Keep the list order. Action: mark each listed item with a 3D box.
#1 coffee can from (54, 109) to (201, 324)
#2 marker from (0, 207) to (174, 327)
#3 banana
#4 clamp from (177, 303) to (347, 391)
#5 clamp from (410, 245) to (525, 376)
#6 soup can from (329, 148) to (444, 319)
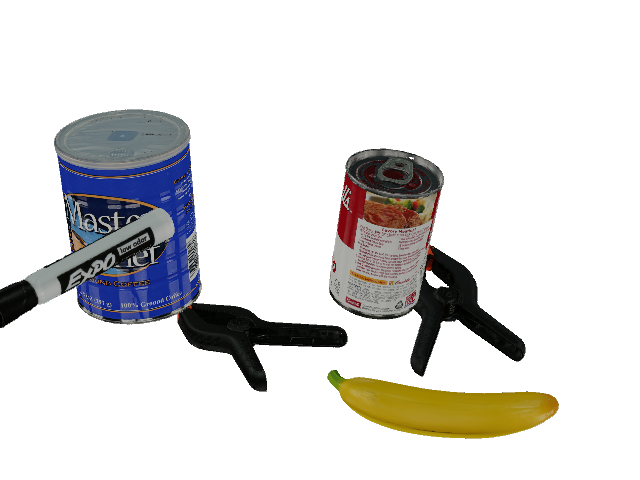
[{"bbox_3d":[-0.150,-0.020,0.844,0.103,0.140,0.103,-1,28,0],"label":"coffee can"},{"bbox_3d":[-0.132,0.014,0.585,0.120,0.020,0.020,-31,19,-36],"label":"marker"},{"bbox_3d":[0.102,0.135,0.885,0.198,0.037,0.069,8,30,3],"label":"banana"},{"bbox_3d":[-0.095,0.116,1.258,0.210,0.036,0.164,14,22,27],"label":"clamp"},{"bbox_3d":[0.145,0.072,1.129,0.120,0.171,0.039,3,-43,-10],"label":"clamp"},{"bbox_3d":[0.045,-0.004,0.750,0.068,0.102,0.068,6,31,-4],"label":"soup can"}]
